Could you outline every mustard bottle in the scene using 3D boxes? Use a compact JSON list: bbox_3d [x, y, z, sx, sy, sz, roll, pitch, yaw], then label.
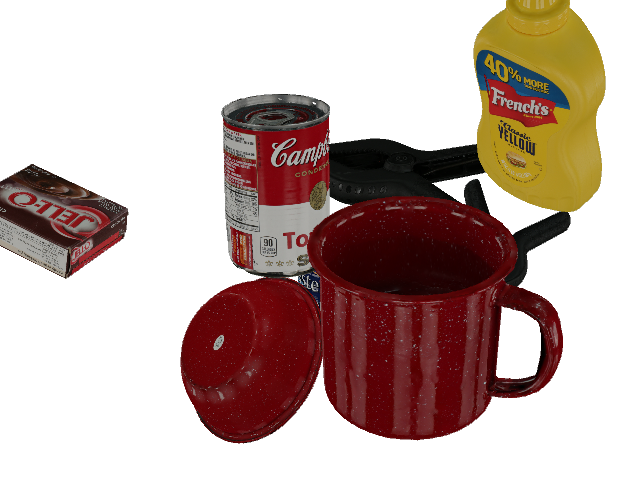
[{"bbox_3d":[0.152,-0.108,0.747,0.058,0.191,0.096,-40,55,-21],"label":"mustard bottle"}]

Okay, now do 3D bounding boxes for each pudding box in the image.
[{"bbox_3d":[-0.245,-0.019,0.959,0.113,0.039,0.089,22,31,16],"label":"pudding box"}]

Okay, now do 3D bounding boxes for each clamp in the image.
[{"bbox_3d":[0.181,0.000,1.139,0.120,0.039,0.171,24,48,25],"label":"clamp"},{"bbox_3d":[0.081,-0.061,0.944,0.210,0.036,0.164,13,35,28],"label":"clamp"}]

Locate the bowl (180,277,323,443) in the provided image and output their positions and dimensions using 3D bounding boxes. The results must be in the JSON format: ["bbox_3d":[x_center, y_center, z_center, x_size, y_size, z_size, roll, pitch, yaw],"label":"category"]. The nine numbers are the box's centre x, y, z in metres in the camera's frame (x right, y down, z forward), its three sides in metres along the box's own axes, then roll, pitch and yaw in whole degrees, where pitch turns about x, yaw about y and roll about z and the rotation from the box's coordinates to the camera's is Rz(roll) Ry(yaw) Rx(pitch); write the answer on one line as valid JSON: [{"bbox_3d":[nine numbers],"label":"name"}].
[{"bbox_3d":[-0.076,0.099,0.972,0.162,0.162,0.055,0,-22,41],"label":"bowl"}]

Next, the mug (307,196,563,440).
[{"bbox_3d":[0.052,0.039,0.486,0.117,0.081,0.093,11,32,22],"label":"mug"}]

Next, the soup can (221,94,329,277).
[{"bbox_3d":[-0.028,-0.035,0.683,0.068,0.102,0.068,-1,23,0],"label":"soup can"}]

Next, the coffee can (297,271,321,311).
[{"bbox_3d":[0.019,0.061,1.462,0.103,0.140,0.103,3,23,-1],"label":"coffee can"}]
